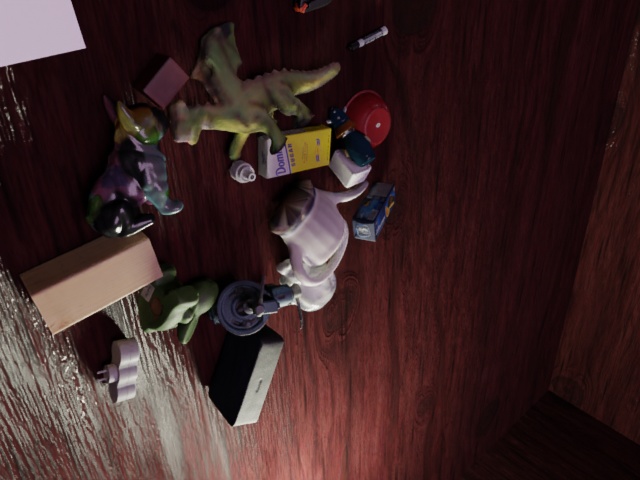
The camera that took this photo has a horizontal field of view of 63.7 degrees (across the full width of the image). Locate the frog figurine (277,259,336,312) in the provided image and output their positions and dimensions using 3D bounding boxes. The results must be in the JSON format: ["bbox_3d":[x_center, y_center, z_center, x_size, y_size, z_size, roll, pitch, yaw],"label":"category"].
[{"bbox_3d":[-0.032,0.099,1.282,0.138,0.125,0.156,-30,144,-4],"label":"frog figurine"}]

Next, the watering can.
[{"bbox_3d":[0.004,-0.063,1.245,0.221,0.104,0.354,46,56,-36],"label":"watering can"}]

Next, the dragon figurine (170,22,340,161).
[{"bbox_3d":[-0.132,-0.308,1.005,0.417,0.122,0.238,-52,129,-23],"label":"dragon figurine"}]
